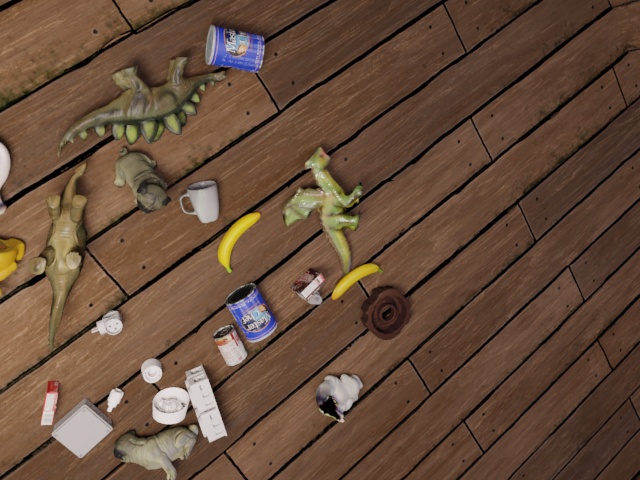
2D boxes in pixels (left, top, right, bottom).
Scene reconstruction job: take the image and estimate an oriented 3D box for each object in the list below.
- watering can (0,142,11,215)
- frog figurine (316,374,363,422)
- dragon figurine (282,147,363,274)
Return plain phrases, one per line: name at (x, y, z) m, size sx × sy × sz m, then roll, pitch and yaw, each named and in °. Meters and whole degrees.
watering can at (-0.887, -0.117, 1.181) m, size 0.350 × 0.104 × 0.222 m, roll -23°, pitch 106°, yaw -20°
frog figurine at (0.062, 0.493, 1.679) m, size 0.136 × 0.121 × 0.162 m, roll 54°, pitch 40°, yaw -12°
dragon figurine at (0.005, -0.080, 1.581) m, size 0.243 × 0.124 × 0.404 m, roll 5°, pitch 110°, yaw -5°
